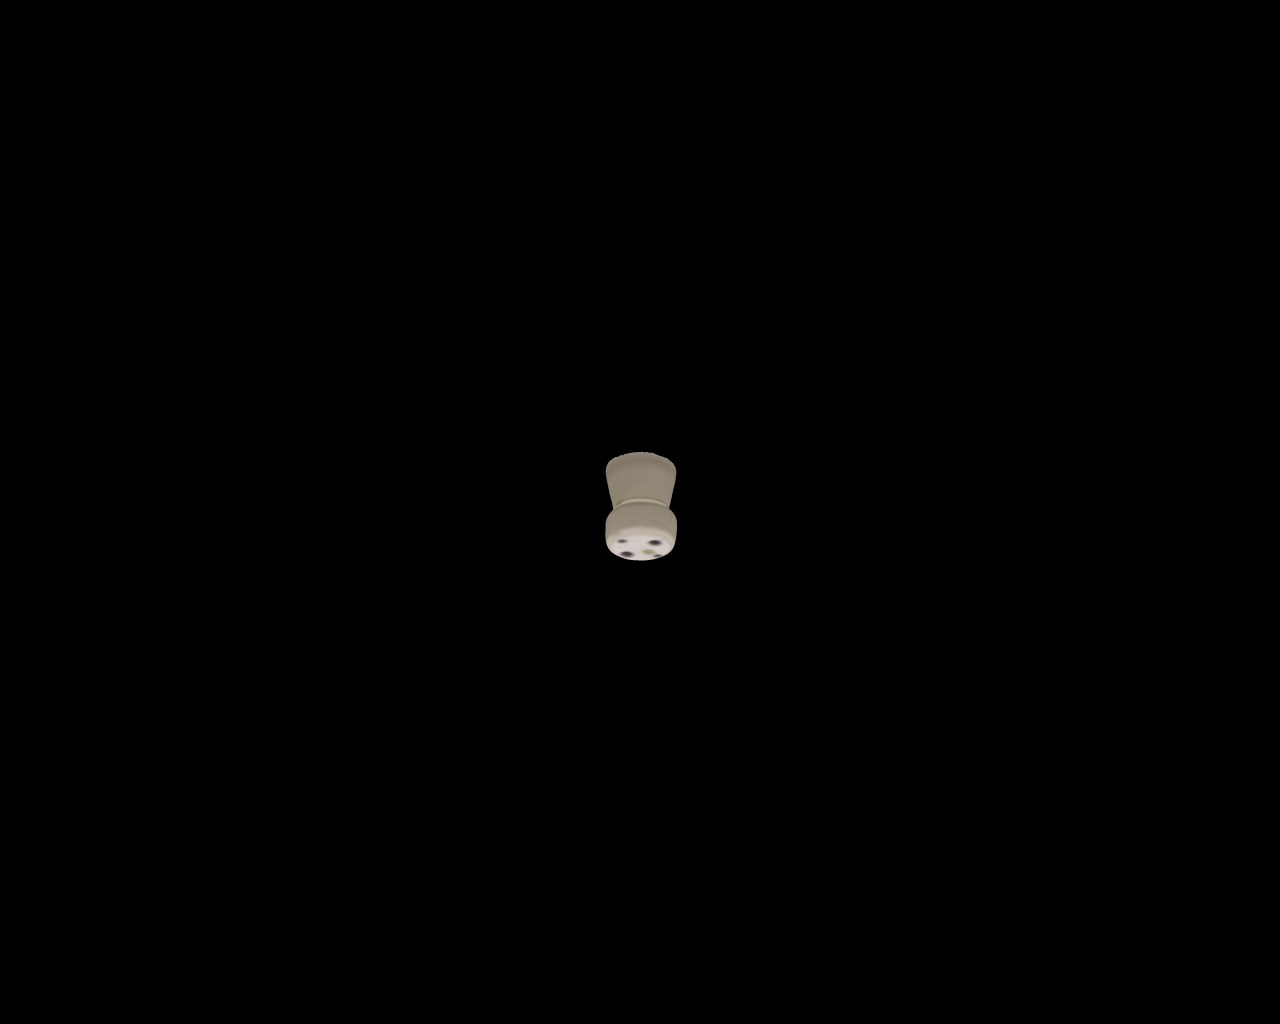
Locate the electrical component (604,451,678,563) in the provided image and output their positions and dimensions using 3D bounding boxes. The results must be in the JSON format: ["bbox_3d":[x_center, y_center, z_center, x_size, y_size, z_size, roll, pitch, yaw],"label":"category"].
[{"bbox_3d":[0.001,-0.003,0.650,0.045,0.055,0.044,0,-28,0],"label":"electrical component"}]
